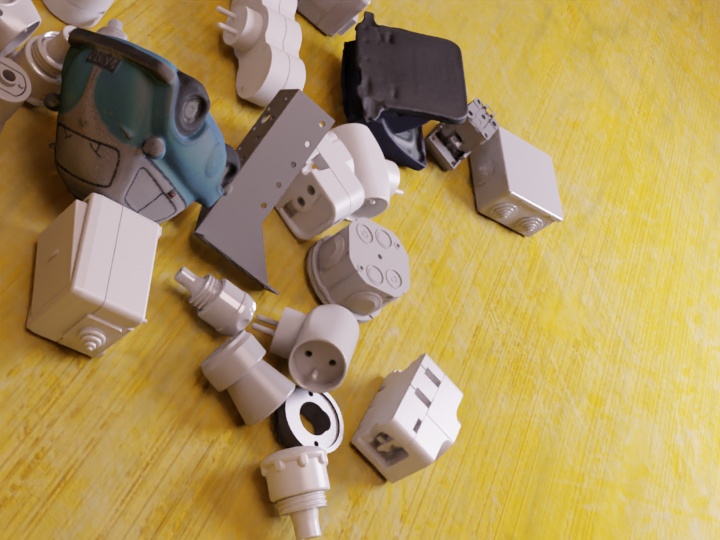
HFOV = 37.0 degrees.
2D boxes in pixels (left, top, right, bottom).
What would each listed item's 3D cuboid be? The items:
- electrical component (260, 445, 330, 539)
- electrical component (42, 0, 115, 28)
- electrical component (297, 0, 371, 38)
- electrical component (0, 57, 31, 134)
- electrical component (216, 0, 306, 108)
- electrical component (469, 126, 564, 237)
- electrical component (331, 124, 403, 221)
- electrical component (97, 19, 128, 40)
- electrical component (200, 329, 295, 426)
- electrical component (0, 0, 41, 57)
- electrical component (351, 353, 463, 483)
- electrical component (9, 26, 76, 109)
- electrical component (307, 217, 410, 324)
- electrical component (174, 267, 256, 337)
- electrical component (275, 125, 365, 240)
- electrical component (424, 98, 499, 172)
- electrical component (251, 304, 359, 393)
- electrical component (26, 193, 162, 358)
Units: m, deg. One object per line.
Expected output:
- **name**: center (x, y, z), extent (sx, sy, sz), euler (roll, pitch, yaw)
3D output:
- **electrical component**: center (-0.042, 0.155, 0.746), extent (0.048, 0.048, 0.062), euler (4, 67, -46)
- **electrical component**: center (-0.213, -0.223, 0.829), extent (0.055, 0.047, 0.055), euler (27, 46, -32)
- **electrical component**: center (-0.019, -0.287, 1.075), extent (0.061, 0.062, 0.096), euler (37, 42, -23)
- **electrical component**: center (-0.243, -0.108, 0.698), extent (0.044, 0.065, 0.044), euler (27, 46, -32)
- **electrical component**: center (-0.095, -0.208, 0.943), extent (0.074, 0.052, 0.138), euler (19, 50, -38)
- **electrical component**: center (0.164, -0.091, 1.143), extent (0.100, 0.048, 0.099), euler (23, 48, -36)
- **electrical component**: center (0.009, -0.085, 0.973), extent (0.079, 0.044, 0.077), euler (10, 56, -43)
- **electrical component**: center (-0.192, -0.169, 0.823), extent (0.035, 0.035, 0.061), euler (31, 42, -30)
- **electrical component**: center (-0.080, 0.076, 0.760), extent (0.055, 0.045, 0.045), euler (51, 38, -7)
- **electrical component**: center (-0.259, -0.199, 0.763), extent (0.077, 0.044, 0.079), euler (47, 39, -12)
- **electrical component**: center (0.042, 0.120, 0.855), extent (0.055, 0.050, 0.089), euler (47, 38, -11)
- **electrical component**: center (-0.217, -0.147, 0.758), extent (0.048, 0.062, 0.048), euler (27, 46, -32)
- **electrical component**: center (0.000, 0.000, 0.897), extent (0.080, 0.051, 0.080), euler (28, 46, -32)
- **electrical component**: center (-0.107, 0.020, 0.779), extent (0.061, 0.035, 0.035), euler (38, 41, -18)
- **electrical component**: center (-0.044, -0.081, 0.905), extent (0.095, 0.054, 0.059), euler (56, 38, 0)
- **electrical component**: center (0.105, -0.140, 1.102), extent (0.042, 0.064, 0.081), euler (49, 38, -8)
- **electrical component**: center (-0.043, 0.052, 0.812), extent (0.079, 0.043, 0.077), euler (20, 18, 0)
- **electrical component**: center (-0.175, 0.008, 0.691), extent (0.061, 0.062, 0.096), euler (29, 45, -32)
